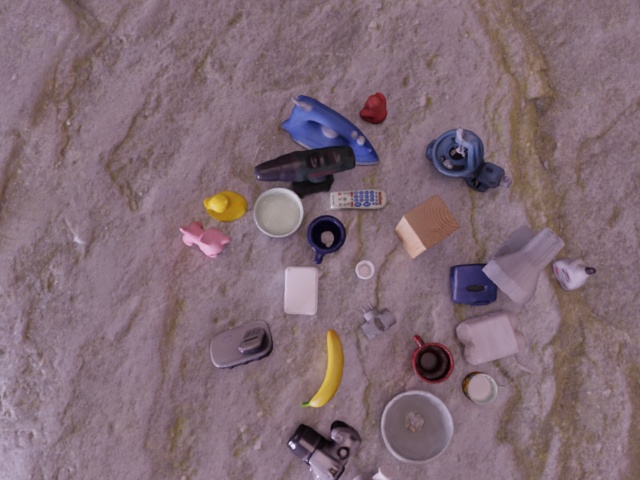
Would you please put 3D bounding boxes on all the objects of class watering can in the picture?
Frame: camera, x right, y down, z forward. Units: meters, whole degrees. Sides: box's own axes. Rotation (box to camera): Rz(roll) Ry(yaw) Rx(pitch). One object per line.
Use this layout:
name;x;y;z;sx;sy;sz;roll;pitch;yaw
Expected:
watering can;0.111;0.577;1.248;0.101;0.194;0.173;2;83;2

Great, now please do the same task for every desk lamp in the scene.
desk lamp;0.457;0.049;1.297;0.118;0.213;0.203;43;86;6

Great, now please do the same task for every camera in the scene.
camera;0.004;0.474;1.310;0.137;0.101;0.143;36;85;5

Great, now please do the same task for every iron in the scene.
iron;0.036;-0.266;1.381;0.258;0.141;0.119;28;84;4

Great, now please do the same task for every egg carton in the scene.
egg carton;0.401;0.228;1.349;0.150;0.069;0.107;-18;83;-1

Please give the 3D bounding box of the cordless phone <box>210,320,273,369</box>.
cordless phone;-0.184;0.242;1.300;0.147;0.185;0.094;-21;83;-1

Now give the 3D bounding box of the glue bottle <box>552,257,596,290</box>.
glue bottle;0.589;0.074;1.312;0.037;0.173;0.078;-25;83;-2

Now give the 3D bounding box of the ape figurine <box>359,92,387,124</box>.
ape figurine;0.133;-0.330;1.412;0.078;0.092;0.076;-28;83;-2

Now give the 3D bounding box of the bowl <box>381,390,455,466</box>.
bowl;0.221;0.427;1.325;0.167;0.075;0.167;0;83;1

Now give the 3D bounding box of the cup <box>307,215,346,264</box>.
cup;0.013;0.005;1.371;0.091;0.095;0.118;16;83;3

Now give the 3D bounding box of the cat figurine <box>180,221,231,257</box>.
cat figurine;-0.274;-0.003;1.366;0.127;0.118;0.067;24;84;4

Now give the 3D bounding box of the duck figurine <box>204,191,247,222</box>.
duck figurine;-0.232;-0.088;1.392;0.104;0.086;0.077;0;83;1

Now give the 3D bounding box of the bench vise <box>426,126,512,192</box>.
bench vise;0.358;-0.200;1.327;0.207;0.220;0.121;14;83;3

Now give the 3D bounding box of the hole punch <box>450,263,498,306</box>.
hole punch;0.367;0.105;1.354;0.108;0.091;0.101;-2;83;1

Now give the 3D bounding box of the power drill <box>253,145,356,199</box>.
power drill;-0.032;-0.157;1.335;0.229;0.208;0.075;-15;83;-1
